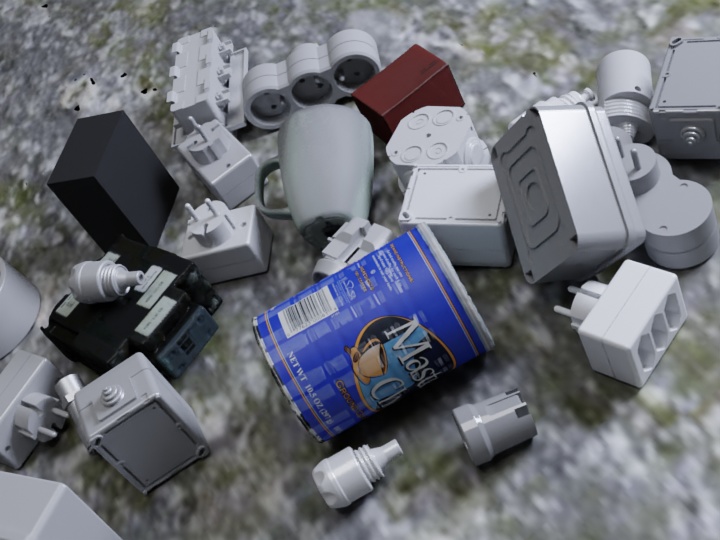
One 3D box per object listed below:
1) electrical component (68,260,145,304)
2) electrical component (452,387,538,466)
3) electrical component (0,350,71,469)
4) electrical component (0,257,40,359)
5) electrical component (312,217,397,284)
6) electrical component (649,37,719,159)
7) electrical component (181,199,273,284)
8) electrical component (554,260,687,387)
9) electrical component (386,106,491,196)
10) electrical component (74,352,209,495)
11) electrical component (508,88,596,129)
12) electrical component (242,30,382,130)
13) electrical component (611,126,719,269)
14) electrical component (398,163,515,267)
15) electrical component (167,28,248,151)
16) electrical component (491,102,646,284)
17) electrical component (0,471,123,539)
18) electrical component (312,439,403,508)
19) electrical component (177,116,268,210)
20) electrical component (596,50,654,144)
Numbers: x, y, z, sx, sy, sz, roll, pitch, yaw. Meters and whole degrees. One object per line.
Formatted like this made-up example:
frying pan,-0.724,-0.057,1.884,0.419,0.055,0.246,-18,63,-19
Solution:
electrical component,-0.203,0.009,0.871,0.061,0.035,0.035,-5,50,22
electrical component,0.089,0.102,0.711,0.046,0.040,0.040,-23,44,-1
electrical component,-0.268,0.118,0.881,0.076,0.047,0.083,12,58,35
electrical component,-0.360,0.032,0.996,0.108,0.060,0.108,-15,46,16
electrical component,0.000,0.000,0.837,0.078,0.058,0.057,24,62,40
electrical component,0.258,-0.122,0.805,0.062,0.061,0.096,4,54,31
electrical component,-0.121,-0.033,0.916,0.066,0.076,0.047,-12,47,18
electrical component,0.168,0.030,0.727,0.077,0.047,0.065,21,64,39
electrical component,0.065,-0.094,0.890,0.080,0.051,0.080,-15,46,16
electrical component,-0.167,0.108,0.800,0.062,0.096,0.061,-33,44,-3
electrical component,0.157,-0.120,0.872,0.078,0.040,0.040,-36,44,-6
electrical component,-0.049,-0.193,1.037,0.138,0.052,0.073,-20,45,12
electrical component,0.199,-0.066,0.777,0.052,0.073,0.138,-35,44,-5
electrical component,0.086,-0.040,0.829,0.096,0.061,0.061,2,52,20
electrical component,-0.155,-0.182,1.077,0.079,0.063,0.121,-17,46,13
electrical component,0.146,-0.054,0.760,0.057,0.078,0.113,-6,70,-23
electrical component,-0.230,0.191,0.752,0.109,0.108,0.056,3,51,30
electrical component,0.000,0.135,0.732,0.061,0.035,0.035,-29,44,-2
electrical component,-0.136,-0.111,0.994,0.047,0.075,0.083,-38,44,-7
electrical component,0.210,-0.131,0.851,0.043,0.043,0.081,-10,48,21
